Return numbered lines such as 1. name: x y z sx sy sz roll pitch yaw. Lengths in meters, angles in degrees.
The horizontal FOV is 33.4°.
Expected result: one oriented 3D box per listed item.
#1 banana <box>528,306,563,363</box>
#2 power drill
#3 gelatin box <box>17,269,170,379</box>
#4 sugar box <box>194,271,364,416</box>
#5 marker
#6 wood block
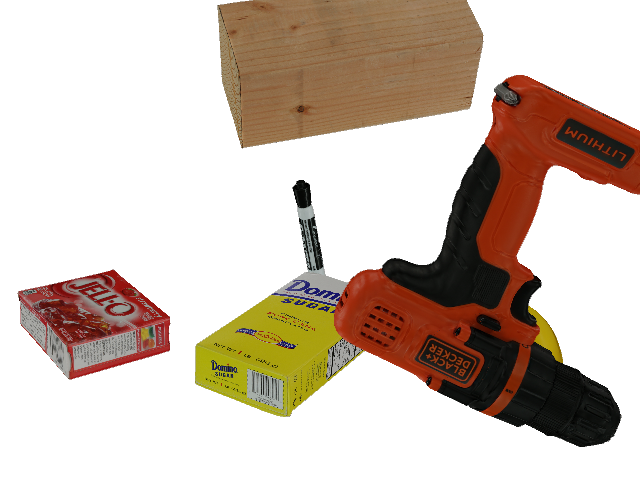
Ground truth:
1. banana: 0.219 0.116 1.134 0.069 0.037 0.198 -26 35 2
2. power drill: 0.125 0.015 0.612 0.184 0.188 0.057 25 13 -9
3. gelatin box: -0.153 0.054 0.720 0.073 0.030 0.089 -13 28 -32
4. sugar box: -0.020 0.084 0.925 0.093 0.048 0.175 17 30 26
5. marker: -0.012 -0.010 1.161 0.020 0.121 0.020 -8 28 4
6. wood block: 0.023 -0.155 0.915 0.206 0.090 0.091 -11 -36 -10
